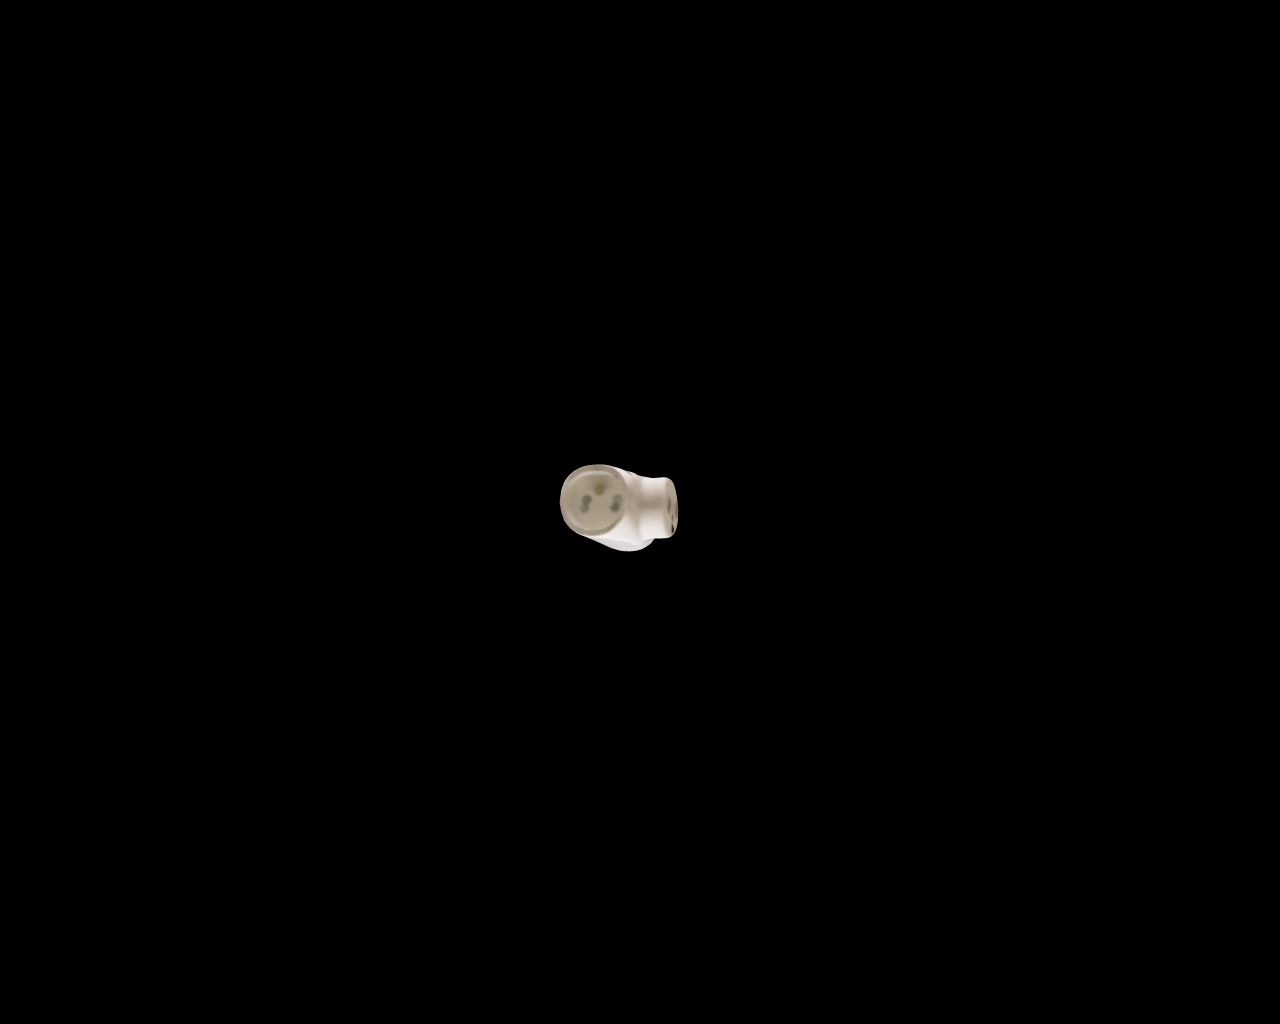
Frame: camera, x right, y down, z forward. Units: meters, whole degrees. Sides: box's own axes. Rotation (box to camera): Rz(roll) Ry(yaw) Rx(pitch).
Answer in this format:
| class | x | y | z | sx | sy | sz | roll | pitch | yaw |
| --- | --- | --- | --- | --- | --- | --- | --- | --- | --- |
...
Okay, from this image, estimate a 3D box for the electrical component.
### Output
| class | x | y | z | sx | sy | sz | roll | pitch | yaw |
| --- | --- | --- | --- | --- | --- | --- | --- | --- | --- |
| electrical component | 0.001 | -0.003 | 0.650 | 0.079 | 0.044 | 0.077 | -3 | -10 | 15 |
